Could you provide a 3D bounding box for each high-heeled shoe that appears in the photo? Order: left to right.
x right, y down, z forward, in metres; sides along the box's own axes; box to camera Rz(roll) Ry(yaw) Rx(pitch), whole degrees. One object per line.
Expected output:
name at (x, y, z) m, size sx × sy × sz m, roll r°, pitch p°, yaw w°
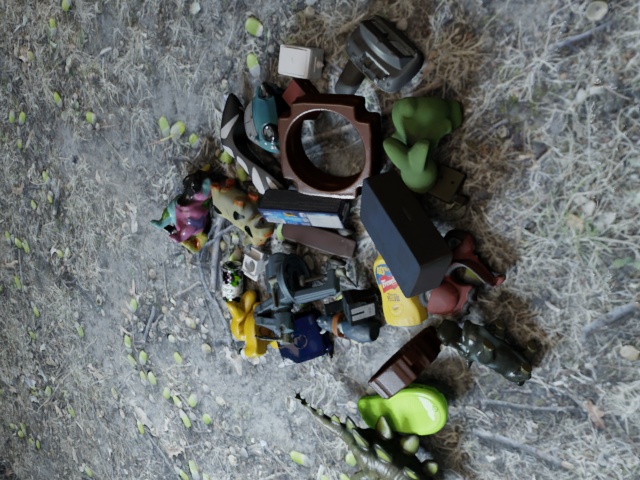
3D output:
high-heeled shoe at (-0.148, -0.218, 1.249) m, size 0.145 × 0.086 × 0.248 m, roll 5°, pitch 115°, yaw 38°

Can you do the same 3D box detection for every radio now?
radio at (0.155, -0.011, 1.026) m, size 0.131 × 0.073 × 0.230 m, roll 92°, pitch 157°, yaw -53°

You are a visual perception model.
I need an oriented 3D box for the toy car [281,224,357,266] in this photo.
toy car at (-0.003, -0.004, 1.227) m, size 0.202 × 0.053 × 0.089 m, roll 16°, pitch 92°, yaw 30°

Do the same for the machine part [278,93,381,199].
machine part at (0.023, -0.193, 1.100) m, size 0.202 × 0.087 × 0.200 m, roll 7°, pitch 120°, yaw 19°

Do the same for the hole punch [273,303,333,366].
hole punch at (-0.044, 0.237, 1.307) m, size 0.116 × 0.092 × 0.142 m, roll -20°, pitch 88°, yaw 34°

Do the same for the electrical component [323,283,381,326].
electrical component at (0.070, 0.145, 1.169) m, size 0.048 × 0.119 × 0.074 m, roll -115°, pitch 15°, yaw -51°

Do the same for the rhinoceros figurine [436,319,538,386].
rhinoceros figurine at (0.319, 0.206, 1.030) m, size 0.190 × 0.073 × 0.112 m, roll 27°, pitch 145°, yaw 8°

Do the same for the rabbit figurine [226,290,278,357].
rabbit figurine at (-0.184, 0.219, 1.387) m, size 0.173 × 0.122 × 0.162 m, roll -15°, pitch 102°, yaw 57°

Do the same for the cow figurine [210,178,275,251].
cow figurine at (-0.187, -0.059, 1.318) m, size 0.195 × 0.085 × 0.127 m, roll 31°, pitch 134°, yaw 33°

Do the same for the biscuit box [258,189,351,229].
biscuit box at (-0.036, -0.071, 1.195) m, size 0.203 × 0.063 × 0.059 m, roll 6°, pitch 150°, yaw 25°

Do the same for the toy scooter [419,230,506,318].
toy scooter at (0.278, 0.081, 1.038) m, size 0.135 × 0.075 × 0.183 m, roll 29°, pitch 114°, yaw 25°

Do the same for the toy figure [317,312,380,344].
toy figure at (0.062, 0.199, 1.236) m, size 0.155 × 0.064 × 0.057 m, roll 6°, pitch 145°, yaw 39°

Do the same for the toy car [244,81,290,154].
toy car at (-0.119, -0.263, 1.194) m, size 0.103 × 0.109 × 0.161 m, roll -13°, pitch 92°, yaw 28°

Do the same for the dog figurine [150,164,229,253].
dog figurine at (-0.320, -0.087, 1.407) m, size 0.109 × 0.191 × 0.219 m, roll 37°, pitch 87°, yaw 25°

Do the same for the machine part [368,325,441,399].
machine part at (0.180, 0.252, 1.100) m, size 0.056 × 0.179 × 0.179 m, roll 48°, pitch 125°, yaw 11°

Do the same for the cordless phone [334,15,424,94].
cordless phone at (0.101, -0.325, 1.056) m, size 0.147 × 0.089 × 0.184 m, roll 48°, pitch 137°, yaw 14°

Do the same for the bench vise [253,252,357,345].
bench vise at (-0.045, 0.121, 1.227) m, size 0.241 × 0.128 × 0.224 m, roll -17°, pitch 56°, yaw 28°

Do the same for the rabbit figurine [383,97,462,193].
rabbit figurine at (0.187, -0.169, 0.974) m, size 0.121 × 0.159 × 0.170 m, roll 2°, pitch 98°, yaw 25°

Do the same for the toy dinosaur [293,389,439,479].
toy dinosaur at (0.136, 0.483, 1.207) m, size 0.472 × 0.105 × 0.198 m, roll 21°, pitch 130°, yaw 21°

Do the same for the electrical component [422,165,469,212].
electrical component at (0.239, -0.099, 1.034) m, size 0.102 × 0.045 × 0.078 m, roll 23°, pitch 88°, yaw 26°
